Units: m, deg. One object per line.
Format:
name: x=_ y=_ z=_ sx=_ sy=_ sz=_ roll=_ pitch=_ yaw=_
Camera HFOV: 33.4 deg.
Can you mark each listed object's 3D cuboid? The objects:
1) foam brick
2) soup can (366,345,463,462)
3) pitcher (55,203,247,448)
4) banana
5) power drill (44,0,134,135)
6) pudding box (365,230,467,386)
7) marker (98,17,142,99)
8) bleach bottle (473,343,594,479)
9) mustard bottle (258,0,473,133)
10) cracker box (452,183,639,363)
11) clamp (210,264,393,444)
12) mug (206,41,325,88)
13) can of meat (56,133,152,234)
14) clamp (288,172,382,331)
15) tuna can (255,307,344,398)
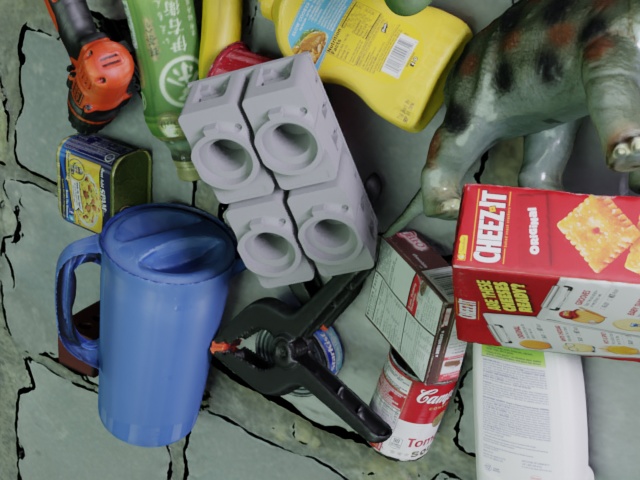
foam brick: x=-0.243 y=0.107 z=1.177 sx=0.053 sy=0.078 sz=0.051 roll=18 pitch=118 yaw=25
soup can: x=0.083 y=0.144 z=0.978 sx=0.069 sy=0.068 sz=0.102 roll=30 pitch=125 yaw=20
pitcher: x=-0.175 y=0.092 z=1.087 sx=0.149 sy=0.144 sz=0.243 roll=28 pitch=127 yaw=21
banana: x=-0.086 y=-0.220 z=0.930 sx=0.037 sy=0.069 sz=0.198 roll=3 pitch=107 yaw=-1
power drill: x=-0.242 y=-0.202 z=1.025 sx=0.187 sy=0.057 sz=0.185 roll=63 pitch=156 yaw=1
pudding box: x=0.086 y=0.057 z=0.926 sx=0.114 sy=0.039 sz=0.090 roll=51 pitch=140 yaw=49
marker: x=-0.181 y=-0.165 z=1.047 sx=0.020 sy=0.020 sz=0.121 roll=-30 pitch=93 yaw=39
bleach bottle: x=0.179 y=0.099 z=0.898 sx=0.103 sy=0.068 sz=0.251 roll=7 pitch=112 yaw=28
mustard bottle: x=0.022 y=-0.170 z=0.874 sx=0.192 sy=0.058 sz=0.096 roll=31 pitch=97 yaw=20
cracker box: x=0.205 y=0.029 z=0.754 sx=0.214 sy=0.072 sz=0.164 roll=6 pitch=158 yaw=11
clamp: x=-0.019 y=0.110 z=0.995 sx=0.210 sy=0.036 sz=0.164 roll=-12 pitch=88 yaw=41
mug: x=-0.046 y=-0.112 z=0.944 sx=0.082 sy=0.093 sz=0.117 roll=20 pitch=152 yaw=20
can of meat: x=-0.224 y=-0.054 z=1.103 sx=0.084 sy=0.057 sz=0.102 roll=20 pitch=121 yaw=27
clamp: x=-0.007 y=0.001 z=0.992 sx=0.120 sy=0.039 sz=0.171 roll=21 pitch=121 yaw=25
tuna can: x=-0.020 y=0.110 z=1.054 sx=0.086 sy=0.033 sz=0.086 roll=14 pitch=118 yaw=29
